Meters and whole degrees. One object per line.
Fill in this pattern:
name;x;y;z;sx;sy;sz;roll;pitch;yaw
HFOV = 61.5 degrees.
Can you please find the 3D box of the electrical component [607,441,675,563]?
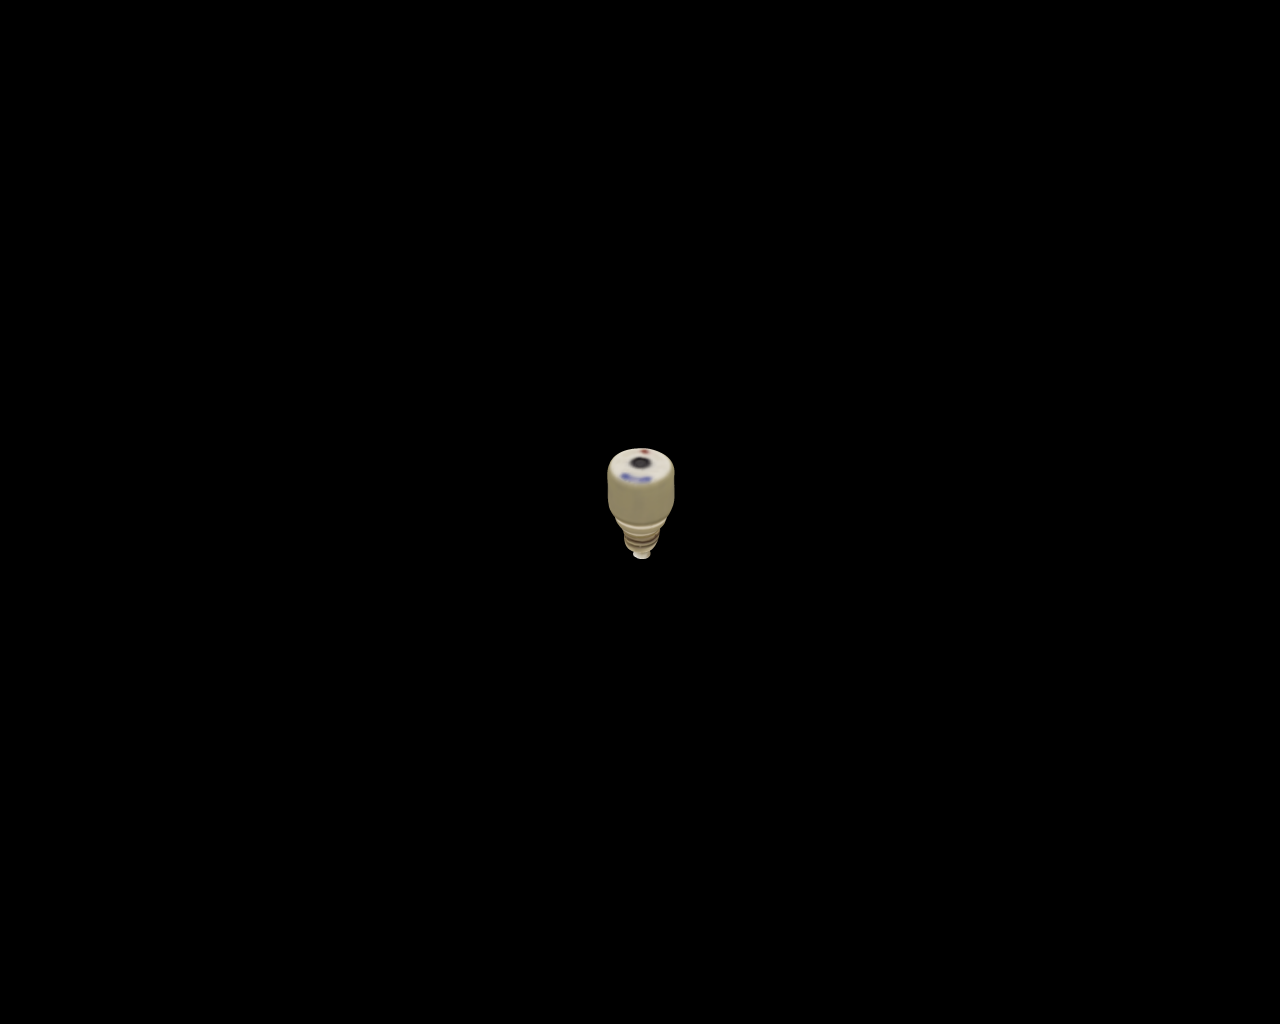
electrical component;0.001;-0.003;0.650;0.040;0.078;0.040;0;38;0
